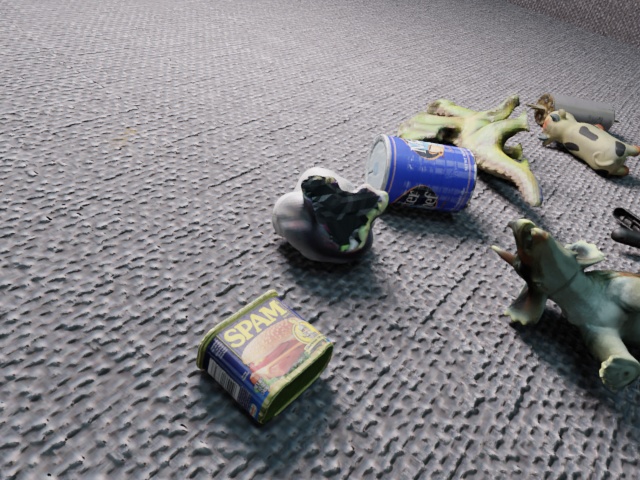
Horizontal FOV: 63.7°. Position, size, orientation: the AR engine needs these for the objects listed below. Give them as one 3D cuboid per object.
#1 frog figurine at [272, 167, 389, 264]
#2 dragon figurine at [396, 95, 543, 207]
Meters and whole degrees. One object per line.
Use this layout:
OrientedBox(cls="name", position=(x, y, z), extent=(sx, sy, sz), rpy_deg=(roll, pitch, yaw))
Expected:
OrientedBox(cls="frog figurine", position=(0.002, -0.034, 0.670), extent=(0.138, 0.122, 0.159), rpy_deg=(-11, 7, -20))
OrientedBox(cls="dragon figurine", position=(0.264, -0.180, 0.959), extent=(0.243, 0.119, 0.419), rpy_deg=(3, 33, 12))
